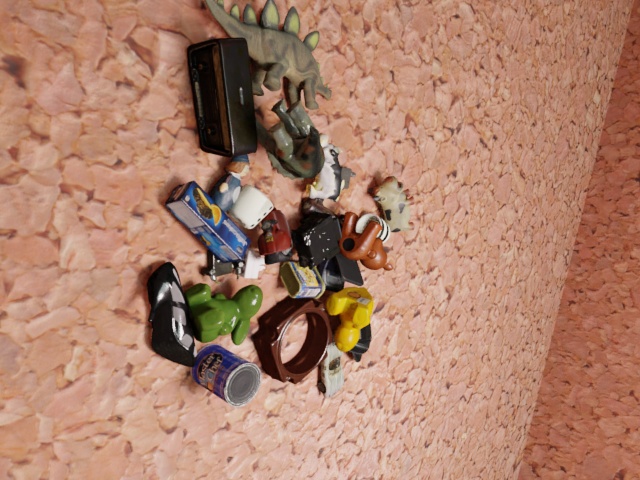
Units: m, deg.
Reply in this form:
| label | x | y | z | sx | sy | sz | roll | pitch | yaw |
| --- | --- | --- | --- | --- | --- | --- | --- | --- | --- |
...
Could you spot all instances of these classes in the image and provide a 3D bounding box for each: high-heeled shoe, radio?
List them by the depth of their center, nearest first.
| label | x | y | z | sx | sy | sz | roll | pitch | yaw |
| --- | --- | --- | --- | --- | --- | --- | --- | --- | --- |
| radio | -0.202 | -0.292 | 1.109 | 0.073 | 0.131 | 0.229 | -19 | 113 | -41 |
| high-heeled shoe | -0.315 | 0.166 | 1.177 | 0.248 | 0.086 | 0.145 | 76 | 17 | -49 |

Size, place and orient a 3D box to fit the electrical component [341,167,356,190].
| label | x | y | z | sx | sy | sz | roll | pitch | yaw |
| --- | --- | --- | --- | --- | --- | --- | --- | --- | --- |
| electrical component | 0.064 | -0.169 | 1.487 | 0.094 | 0.021 | 0.063 | 0 | 100 | -46 |

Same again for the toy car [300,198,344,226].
| label | x | y | z | sx | sy | sz | roll | pitch | yaw |
| --- | --- | --- | --- | --- | --- | --- | --- | --- | --- |
| toy car | 0.024 | -0.052 | 1.457 | 0.202 | 0.053 | 0.089 | 34 | 73 | -43 |

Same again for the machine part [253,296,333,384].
| label | x | y | z | sx | sy | sz | roll | pitch | yaw |
| --- | --- | --- | --- | --- | --- | --- | --- | --- | --- |
| machine part | -0.065 | 0.260 | 1.420 | 0.201 | 0.087 | 0.201 | -34 | 124 | -35 |

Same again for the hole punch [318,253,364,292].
| label | x | y | z | sx | sy | sz | roll | pitch | yaw |
| --- | --- | --- | --- | --- | --- | --- | --- | --- | --- |
| hole punch | 0.050 | 0.085 | 1.502 | 0.142 | 0.092 | 0.116 | 20 | 48 | -45 |

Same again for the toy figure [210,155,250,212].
| label | x | y | z | sx | sy | sz | roll | pitch | yaw |
| --- | --- | --- | --- | --- | --- | --- | --- | --- | --- |
| toy figure | -0.198 | -0.137 | 1.206 | 0.057 | 0.064 | 0.154 | 29 | 82 | -26 |

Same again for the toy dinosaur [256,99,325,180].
| label | x | y | z | sx | sy | sz | roll | pitch | yaw |
| --- | --- | --- | --- | --- | --- | --- | --- | --- | --- |
| toy dinosaur | -0.048 | -0.196 | 1.166 | 0.131 | 0.405 | 0.192 | -39 | 117 | 1 |

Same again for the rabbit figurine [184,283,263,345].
| label | x | y | z | sx | sy | sz | roll | pitch | yaw |
| --- | --- | --- | --- | --- | --- | --- | --- | --- | --- |
| rabbit figurine | -0.203 | 0.169 | 1.217 | 0.170 | 0.121 | 0.158 | -20 | 133 | -25 |

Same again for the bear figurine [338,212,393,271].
| label | x | y | z | sx | sy | sz | roll | pitch | yaw |
| --- | --- | --- | --- | --- | --- | --- | --- | --- | --- |
| bear figurine | 0.136 | 0.014 | 1.477 | 0.195 | 0.120 | 0.132 | 17 | 96 | -52 |

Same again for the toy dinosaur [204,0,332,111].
| label | x | y | z | sx | sy | sz | roll | pitch | yaw |
| --- | --- | --- | --- | --- | --- | --- | --- | --- | --- |
| toy dinosaur | -0.103 | -0.420 | 1.203 | 0.471 | 0.105 | 0.198 | 14 | 82 | -54 |

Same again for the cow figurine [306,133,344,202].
| label | x | y | z | sx | sy | sz | roll | pitch | yaw |
| --- | --- | --- | --- | --- | --- | --- | --- | --- | --- |
| cow figurine | 0.022 | -0.184 | 1.367 | 0.098 | 0.068 | 0.167 | 8 | 94 | -13 |

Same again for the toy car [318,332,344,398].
| label | x | y | z | sx | sy | sz | roll | pitch | yaw |
| --- | --- | --- | --- | --- | --- | --- | --- | --- | --- |
| toy car | 0.033 | 0.366 | 1.566 | 0.073 | 0.056 | 0.201 | -17 | 112 | -42 |

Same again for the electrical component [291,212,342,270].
| label | x | y | z | sx | sy | sz | roll | pitch | yaw |
| --- | --- | --- | --- | --- | --- | --- | --- | --- | --- |
| electrical component | -0.003 | -0.004 | 1.369 | 0.134 | 0.058 | 0.114 | -36 | 127 | -35 |

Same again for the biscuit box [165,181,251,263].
| label | x | y | z | sx | sy | sz | roll | pitch | yaw |
| --- | --- | --- | --- | --- | --- | --- | --- | --- | --- |
| biscuit box | -0.238 | -0.035 | 1.163 | 0.202 | 0.059 | 0.063 | 50 | 45 | -34 |

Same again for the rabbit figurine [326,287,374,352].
| label | x | y | z | sx | sy | sz | roll | pitch | yaw |
| --- | --- | --- | --- | --- | --- | --- | --- | --- | --- |
| rabbit figurine | 0.079 | 0.218 | 1.474 | 0.162 | 0.122 | 0.173 | -43 | 144 | -69 |

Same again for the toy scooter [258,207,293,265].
| label | x | y | z | sx | sy | sz | roll | pitch | yaw |
| --- | --- | --- | --- | --- | --- | --- | --- | --- | --- |
| toy scooter | -0.108 | -0.014 | 1.288 | 0.184 | 0.075 | 0.135 | -34 | 112 | -83 |

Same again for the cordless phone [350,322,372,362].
| label | x | y | z | sx | sy | sz | roll | pitch | yaw |
| --- | --- | --- | --- | --- | --- | --- | --- | --- | --- |
| cordless phone | 0.112 | 0.282 | 1.616 | 0.184 | 0.089 | 0.146 | 76 | 10 | -58 |

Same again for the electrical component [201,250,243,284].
| label | x | y | z | sx | sy | sz | roll | pitch | yaw |
| --- | --- | --- | --- | --- | --- | --- | --- | --- | --- |
| electrical component | -0.223 | 0.058 | 1.238 | 0.102 | 0.045 | 0.078 | -5 | 105 | -45 |

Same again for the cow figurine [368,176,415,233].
| label | x | y | z | sx | sy | sz | roll | pitch | yaw |
| --- | --- | --- | --- | --- | --- | --- | --- | --- | --- |
| cow figurine | 0.215 | -0.106 | 1.603 | 0.127 | 0.086 | 0.194 | -15 | 130 | -6 |
